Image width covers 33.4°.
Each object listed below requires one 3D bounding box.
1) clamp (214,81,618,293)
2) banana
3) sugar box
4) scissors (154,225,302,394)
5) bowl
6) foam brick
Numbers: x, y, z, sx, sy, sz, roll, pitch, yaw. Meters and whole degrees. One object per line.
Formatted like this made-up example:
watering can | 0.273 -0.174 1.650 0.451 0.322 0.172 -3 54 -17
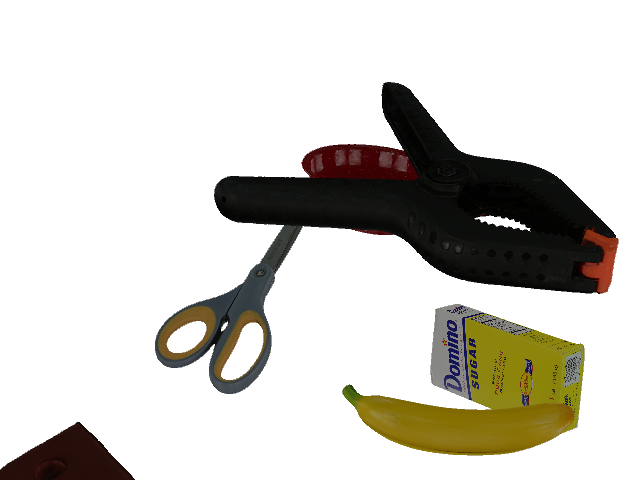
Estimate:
clamp | 0.057 -0.020 0.580 0.164 0.036 0.210 -30 44 -32
banana | 0.117 0.148 0.878 0.197 0.037 0.069 7 36 -2
sugar box | 0.197 0.135 1.150 0.048 0.093 0.177 -10 18 -43
scissors | -0.066 0.034 0.822 0.096 0.016 0.201 1 45 11
bowl | 0.058 -0.048 1.110 0.162 0.055 0.162 6 23 -3
foam brick | -0.109 0.134 0.494 0.052 0.051 0.078 -30 43 -29
